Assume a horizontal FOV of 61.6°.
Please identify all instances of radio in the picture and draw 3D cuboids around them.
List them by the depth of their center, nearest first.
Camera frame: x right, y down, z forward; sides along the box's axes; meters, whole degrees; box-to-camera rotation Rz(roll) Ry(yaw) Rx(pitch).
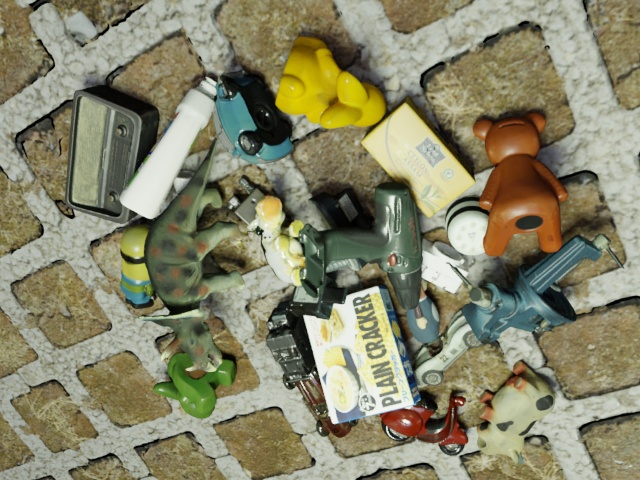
[{"bbox_3d":[-0.378,-0.149,0.975,0.131,0.073,0.229,20,118,4],"label":"radio"}]

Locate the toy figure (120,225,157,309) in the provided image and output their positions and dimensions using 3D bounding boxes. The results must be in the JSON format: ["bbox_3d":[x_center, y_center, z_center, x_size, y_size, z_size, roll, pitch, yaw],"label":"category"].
[{"bbox_3d":[-0.350,0.055,1.053,0.082,0.089,0.180,16,114,-2],"label":"toy figure"}]

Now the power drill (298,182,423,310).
[{"bbox_3d":[0.073,0.032,0.849,0.207,0.086,0.231,-10,113,-17],"label":"power drill"}]

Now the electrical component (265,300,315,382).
[{"bbox_3d":[-0.052,0.186,1.030,0.058,0.115,0.134,-15,112,17],"label":"electrical component"}]

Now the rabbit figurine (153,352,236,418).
[{"bbox_3d":[-0.273,0.322,1.147,0.159,0.121,0.170,19,132,8],"label":"rabbit figurine"}]

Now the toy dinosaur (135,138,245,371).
[{"bbox_3d":[-0.243,0.033,0.950,0.131,0.192,0.404,20,122,47],"label":"toy dinosaur"}]

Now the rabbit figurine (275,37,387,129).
[{"bbox_3d":[0.026,-0.226,0.817,0.173,0.162,0.121,20,106,-12],"label":"rabbit figurine"}]

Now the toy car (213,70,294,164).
[{"bbox_3d":[-0.126,-0.190,0.886,0.103,0.109,0.161,-24,99,39],"label":"toy car"}]

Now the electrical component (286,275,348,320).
[{"bbox_3d":[0.002,0.102,0.970,0.119,0.075,0.047,-4,153,29],"label":"electrical component"}]

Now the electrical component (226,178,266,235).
[{"bbox_3d":[-0.125,-0.054,0.980,0.102,0.045,0.078,37,88,-8],"label":"electrical component"}]

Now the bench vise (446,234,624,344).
[{"bbox_3d":[0.348,0.070,0.859,0.223,0.129,0.240,25,121,-28],"label":"bench vise"}]

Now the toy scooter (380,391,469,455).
[{"bbox_3d":[0.217,0.347,1.064,0.184,0.075,0.135,18,117,1],"label":"toy scooter"}]

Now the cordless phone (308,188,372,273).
[{"bbox_3d":[-0.003,-0.003,0.961,0.184,0.089,0.146,-20,109,40],"label":"cordless phone"}]

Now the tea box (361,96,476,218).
[{"bbox_3d":[0.159,-0.133,0.863,0.169,0.068,0.098,45,116,-8],"label":"tea box"}]

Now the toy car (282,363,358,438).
[{"bbox_3d":[-0.001,0.333,1.121,0.089,0.053,0.202,-25,107,25],"label":"toy car"}]

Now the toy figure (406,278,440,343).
[{"bbox_3d":[0.176,0.109,0.972,0.058,0.064,0.154,-23,106,-16],"label":"toy figure"}]

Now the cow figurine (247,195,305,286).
[{"bbox_3d":[-0.073,-0.002,0.935,0.098,0.068,0.167,2,123,52],"label":"cow figurine"}]

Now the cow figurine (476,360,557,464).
[{"bbox_3d":[0.369,0.338,1.023,0.127,0.085,0.194,35,116,3],"label":"cow figurine"}]

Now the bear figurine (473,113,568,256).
[{"bbox_3d":[0.294,-0.090,0.813,0.120,0.196,0.131,-7,142,11],"label":"bear figurine"}]

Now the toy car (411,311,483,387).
[{"bbox_3d":[0.237,0.195,0.989,0.056,0.073,0.201,34,117,-4],"label":"toy car"}]
